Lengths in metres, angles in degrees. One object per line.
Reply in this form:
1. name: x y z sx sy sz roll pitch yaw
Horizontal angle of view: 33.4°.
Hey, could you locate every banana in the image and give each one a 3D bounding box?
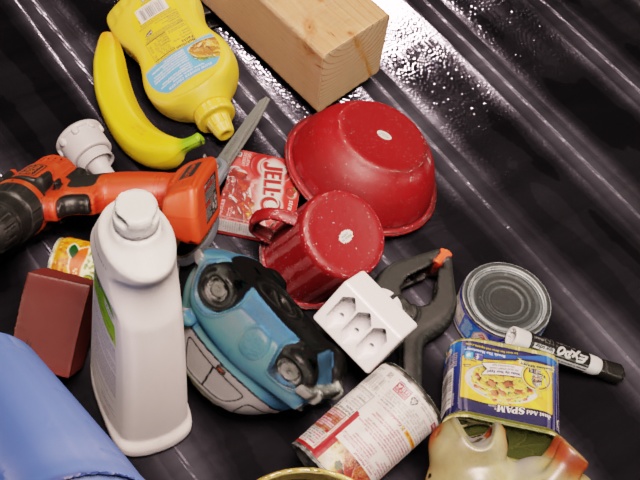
1. banana: -0.179 -0.126 1.038 0.069 0.037 0.198 -45 58 5

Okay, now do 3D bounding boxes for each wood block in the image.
1. wood block: -0.035 -0.243 1.091 0.090 0.091 0.206 -36 69 -23

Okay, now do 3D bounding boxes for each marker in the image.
1. marker: 0.218 0.102 0.939 0.121 0.020 0.020 20 50 -19

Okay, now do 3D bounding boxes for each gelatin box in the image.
1. gelatin box: -0.056 -0.042 1.012 0.073 0.030 0.089 12 53 -1

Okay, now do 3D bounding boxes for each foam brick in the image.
1. foam brick: -0.214 0.066 0.867 0.053 0.051 0.078 14 94 0

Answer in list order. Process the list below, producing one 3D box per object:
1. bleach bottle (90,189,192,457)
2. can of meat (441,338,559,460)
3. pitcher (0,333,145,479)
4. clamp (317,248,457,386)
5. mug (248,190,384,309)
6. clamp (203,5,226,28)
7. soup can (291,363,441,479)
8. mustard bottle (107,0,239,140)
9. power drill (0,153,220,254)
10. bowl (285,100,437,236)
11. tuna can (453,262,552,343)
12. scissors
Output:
1. bleach bottle: -0.132 0.059 0.784 0.068 0.251 0.103 -18 58 -22
2. can of meat: 0.152 0.135 0.901 0.102 0.057 0.084 12 50 -2
3. pitcher: -0.211 0.151 0.721 0.144 0.149 0.243 -8 25 -30
4. clamp: 0.060 0.069 0.945 0.120 0.039 0.171 28 55 3
5. mug: -0.006 0.001 0.933 0.117 0.082 0.093 27 62 -16
6. clamp: -0.035 -0.256 1.173 0.165 0.036 0.209 32 58 12
7. soup can: 0.037 0.153 0.843 0.102 0.068 0.068 -40 68 -15
8. mustard bottle: -0.136 -0.176 1.074 0.096 0.058 0.192 -31 65 0
9. power drill: -0.187 -0.030 0.900 0.188 0.057 0.184 2 21 7
10. bowl: 0.050 -0.082 1.027 0.162 0.055 0.162 14 48 -16
11. tuna can: 0.166 0.063 0.971 0.086 0.034 0.086 5 53 -6
12. scissors: -0.116 -0.060 1.000 0.096 0.016 0.201 2 54 19
